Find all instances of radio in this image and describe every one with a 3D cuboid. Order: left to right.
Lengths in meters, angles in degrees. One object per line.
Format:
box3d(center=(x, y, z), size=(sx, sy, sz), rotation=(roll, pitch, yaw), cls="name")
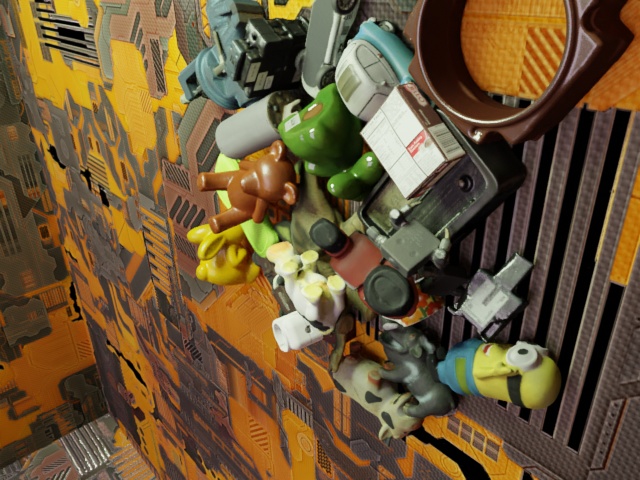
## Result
box3d(center=(0.155, -0.059, 0.721), size=(0.131, 0.073, 0.229), rotation=(55, 143, 16), cls="radio")

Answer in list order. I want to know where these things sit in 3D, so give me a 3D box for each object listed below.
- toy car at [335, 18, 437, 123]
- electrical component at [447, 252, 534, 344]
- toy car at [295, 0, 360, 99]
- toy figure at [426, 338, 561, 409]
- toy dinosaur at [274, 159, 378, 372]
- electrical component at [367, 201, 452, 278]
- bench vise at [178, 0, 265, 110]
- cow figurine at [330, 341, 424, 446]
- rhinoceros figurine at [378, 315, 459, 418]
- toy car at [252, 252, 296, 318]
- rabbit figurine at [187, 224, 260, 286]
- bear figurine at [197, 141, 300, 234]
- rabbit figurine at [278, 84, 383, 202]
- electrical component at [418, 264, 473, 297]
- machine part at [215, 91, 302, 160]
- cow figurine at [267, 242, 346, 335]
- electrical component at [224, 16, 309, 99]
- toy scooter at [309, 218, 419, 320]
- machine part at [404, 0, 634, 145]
box3d(center=(0.076, -0.213, 0.715), size=(0.161, 0.103, 0.109), rotation=(58, 142, 9), cls="toy car")
box3d(center=(0.233, 0.070, 0.708), size=(0.075, 0.047, 0.119), rotation=(40, 104, 28), cls="electrical component")
box3d(center=(0.012, -0.304, 0.786), size=(0.074, 0.056, 0.201), rotation=(48, 139, 34), cls="toy car")
box3d(center=(0.239, 0.181, 0.743), size=(0.180, 0.082, 0.089), rotation=(-14, 117, 46), cls="toy figure")
box3d(center=(-0.002, -0.003, 0.927), size=(0.199, 0.105, 0.470), rotation=(6, 102, 54), cls="toy dinosaur")
box3d(center=(0.119, 0.000, 0.686), size=(0.102, 0.078, 0.045), rotation=(52, 167, 26), cls="electrical component")
box3d(center=(-0.192, -0.324, 0.973), size=(0.241, 0.129, 0.223), rotation=(-19, 102, 43), cls="bench vise")
box3d(center=(0.102, 0.279, 0.967), size=(0.195, 0.085, 0.127), rotation=(23, 122, 43), cls="cow figurine")
box3d(center=(0.151, 0.196, 0.868), size=(0.190, 0.073, 0.112), rotation=(62, 145, 6), cls="rhinoceros figurine")
box3d(center=(-0.084, 0.092, 1.131), size=(0.089, 0.053, 0.202), rotation=(-28, 85, 51), cls="toy car")
box3d(center=(-0.207, 0.005, 1.178), size=(0.122, 0.162, 0.173), rotation=(51, 125, 40), cls="rabbit figurine")
box3d(center=(-0.120, -0.087, 0.915), size=(0.196, 0.132, 0.120), rotation=(-12, 94, 67), cls="bear figurine")
box3d(center=(0.040, -0.123, 0.789), size=(0.170, 0.121, 0.159), rotation=(47, -173, -29), cls="rabbit figurine")
box3d(center=(0.172, 0.058, 0.755), size=(0.063, 0.094, 0.021), rotation=(129, 145, -50), cls="electrical component")
box3d(center=(-0.107, -0.193, 0.921), size=(0.243, 0.079, 0.079), rotation=(-10, 101, 51), cls="machine part")
box3d(center=(-0.025, 0.071, 0.845), size=(0.168, 0.068, 0.098), rotation=(41, 145, 46), cls="cow figurine")
box3d(center=(-0.081, -0.287, 0.846), size=(0.058, 0.134, 0.114), rotation=(54, 141, 20), cls="electrical component")
box3d(center=(0.066, 0.040, 0.765), size=(0.184, 0.075, 0.135), rotation=(43, -177, 13), cls="toy scooter")
box3d(center=(0.197, -0.218, 0.570), size=(0.201, 0.087, 0.201), rotation=(52, 141, 17), cls="machine part")
